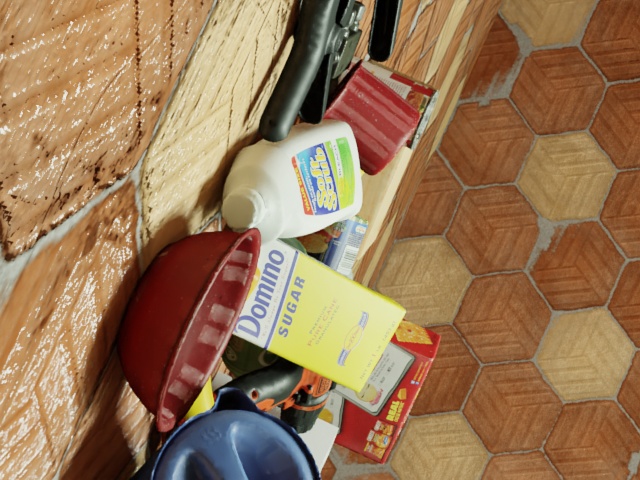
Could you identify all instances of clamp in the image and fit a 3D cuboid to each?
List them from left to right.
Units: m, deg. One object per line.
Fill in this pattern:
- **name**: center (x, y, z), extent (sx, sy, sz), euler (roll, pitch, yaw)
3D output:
- **clamp**: center (-0.005, -0.156, 0.844), extent (0.120, 0.039, 0.172), euler (-61, 166, -63)
- **clamp**: center (0.072, -0.275, 0.971), extent (0.164, 0.036, 0.210), euler (65, 46, -67)

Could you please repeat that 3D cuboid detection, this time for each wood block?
- **wood block**: center (0.054, -0.096, 1.261), extent (0.206, 0.090, 0.090), euler (-68, 172, 23)

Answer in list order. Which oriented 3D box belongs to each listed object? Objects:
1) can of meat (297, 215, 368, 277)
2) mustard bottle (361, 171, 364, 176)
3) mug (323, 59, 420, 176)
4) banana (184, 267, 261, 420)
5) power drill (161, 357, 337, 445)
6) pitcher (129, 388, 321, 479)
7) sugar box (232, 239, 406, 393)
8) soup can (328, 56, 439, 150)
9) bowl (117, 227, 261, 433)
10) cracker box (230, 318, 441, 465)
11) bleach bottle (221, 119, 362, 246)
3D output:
- **can of meat**: center (-0.007, 0.001, 1.096), extent (0.057, 0.102, 0.084), euler (17, 96, -53)
- **mustard bottle**: center (0.005, -0.045, 1.181), extent (0.096, 0.058, 0.192), euler (-121, -127, -77)
- **mug**: center (0.038, -0.111, 1.062), extent (0.117, 0.081, 0.093), euler (-47, -170, 39)
- **banana**: center (-0.094, 0.093, 0.903), extent (0.037, 0.069, 0.198), euler (-79, 179, -56)
- **power drill**: center (-0.066, 0.168, 1.064), extent (0.187, 0.057, 0.184), euler (-27, 148, -30)
- **pitcher**: center (-0.100, 0.233, 0.874), extent (0.149, 0.145, 0.243), euler (-45, -179, -29)
- **sugar box**: center (-0.015, 0.063, 0.967), extent (0.093, 0.176, 0.048), euler (-61, -148, 2)
- **soup can**: center (0.066, -0.146, 1.129), extent (0.068, 0.102, 0.068), euler (25, 89, -82)
- **bowl**: center (-0.101, 0.054, 0.772), extent (0.162, 0.055, 0.162), euler (25, 89, -83)
- **cracker box**: center (0.014, 0.147, 1.272), extent (0.072, 0.214, 0.164), euler (-54, 167, -63)
- **bleach bottle**: center (-0.026, -0.041, 0.905), extent (0.250, 0.068, 0.102), euler (-41, 126, -70)
